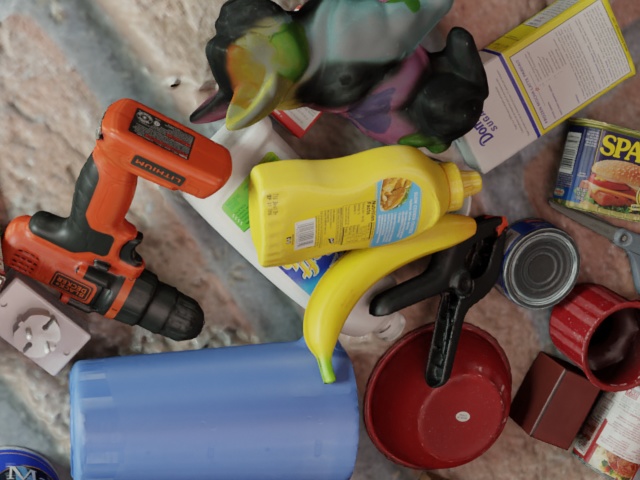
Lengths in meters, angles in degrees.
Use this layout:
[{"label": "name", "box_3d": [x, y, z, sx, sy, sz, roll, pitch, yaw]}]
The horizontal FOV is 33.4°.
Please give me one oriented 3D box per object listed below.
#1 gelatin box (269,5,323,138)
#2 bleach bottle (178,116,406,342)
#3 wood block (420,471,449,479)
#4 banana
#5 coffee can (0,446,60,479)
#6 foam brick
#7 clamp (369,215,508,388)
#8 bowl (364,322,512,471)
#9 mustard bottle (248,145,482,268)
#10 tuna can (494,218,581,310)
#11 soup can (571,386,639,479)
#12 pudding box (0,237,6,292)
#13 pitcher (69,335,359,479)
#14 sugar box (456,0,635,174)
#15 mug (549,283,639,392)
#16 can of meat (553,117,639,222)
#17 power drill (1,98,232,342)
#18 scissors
[{"label": "gelatin box", "box_3d": [-0.018, -0.145, 0.915, 0.073, 0.030, 0.089, 41, 88, -24]}, {"label": "bleach bottle", "box_3d": [-0.006, 0.001, 0.947, 0.102, 0.068, 0.250, -47, 116, 0]}, {"label": "wood block", "box_3d": [0.109, 0.353, 1.076, 0.090, 0.090, 0.206, 25, 97, -24]}, {"label": "banana", "box_3d": [0.049, 0.032, 0.919, 0.197, 0.037, 0.069, -45, 96, -13]}, {"label": "coffee can", "box_3d": [-0.263, 0.250, 0.895, 0.102, 0.140, 0.103, -5, 107, -17]}, {"label": "foam brick", "box_3d": [0.236, 0.162, 1.079, 0.051, 0.053, 0.078, 22, 99, -23]}, {"label": "clamp", "box_3d": [0.124, 0.051, 0.992, 0.171, 0.039, 0.120, -43, 126, -23]}, {"label": "bowl", "box_3d": [0.127, 0.163, 1.043, 0.162, 0.055, 0.162, -5, 107, -17]}, {"label": "mustard bottle", "box_3d": [0.040, -0.033, 0.868, 0.191, 0.058, 0.096, -10, 138, -11]}, {"label": "tuna can", "box_3d": [0.209, 0.024, 1.038, 0.086, 0.034, 0.086, -5, 108, -17]}, {"label": "soup can", "box_3d": [0.314, 0.193, 1.106, 0.068, 0.069, 0.102, 24, 97, -23]}, {"label": "pudding box", "box_3d": [-0.287, 0.050, 0.844, 0.039, 0.090, 0.114, 17, 110, -28]}, {"label": "pitcher", "box_3d": [-0.094, 0.165, 0.931, 0.242, 0.149, 0.145, -1, 144, -14]}, {"label": "sugar box", "box_3d": [0.194, -0.147, 0.976, 0.176, 0.048, 0.093, -32, 113, -3]}, {"label": "mug", "box_3d": [0.291, 0.087, 1.058, 0.117, 0.082, 0.093, -26, 112, -9]}, {"label": "can of meat", "box_3d": [0.277, -0.065, 1.016, 0.102, 0.057, 0.084, 11, 96, -21]}, {"label": "power drill", "box_3d": [-0.146, -0.008, 0.859, 0.184, 0.057, 0.188, 26, 123, -17]}, {"label": "scissors", "box_3d": [0.305, 0.017, 1.077, 0.201, 0.016, 0.096, 8, 103, -20]}]
